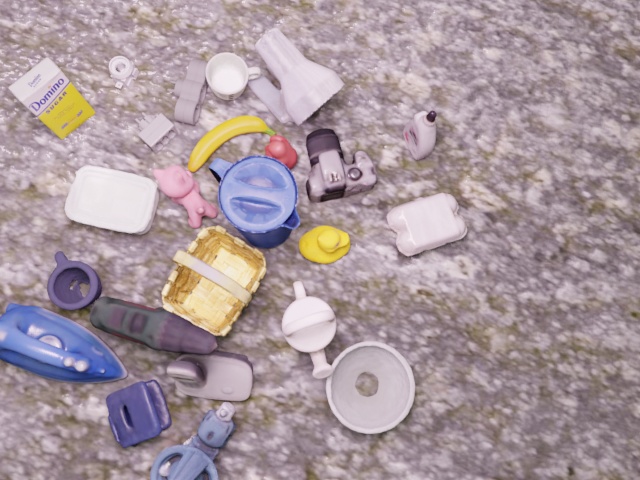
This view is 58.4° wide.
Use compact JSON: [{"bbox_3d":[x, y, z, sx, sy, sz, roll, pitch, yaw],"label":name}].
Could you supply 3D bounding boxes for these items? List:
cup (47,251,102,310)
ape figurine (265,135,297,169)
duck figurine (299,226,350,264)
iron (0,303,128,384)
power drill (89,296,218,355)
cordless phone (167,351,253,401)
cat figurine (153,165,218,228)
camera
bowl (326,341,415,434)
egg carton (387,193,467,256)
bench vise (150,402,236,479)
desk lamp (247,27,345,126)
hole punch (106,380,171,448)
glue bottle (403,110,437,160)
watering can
[{"bbox_3d":[-0.462,0.079,1.091,0.092,0.095,0.118,-29,82,-7],"label":"cup"},{"bbox_3d":[-0.084,-0.177,1.157,0.076,0.092,0.078,24,79,2],"label":"ape figurine"},{"bbox_3d":[0.010,0.004,1.131,0.104,0.086,0.077,-5,80,-3],"label":"duck figurine"},{"bbox_3d":[-0.488,0.202,1.044,0.258,0.141,0.119,21,79,1],"label":"iron"},{"bbox_3d":[-0.281,0.159,1.027,0.229,0.208,0.076,15,79,0],"label":"power drill"},{"bbox_3d":[-0.197,0.245,1.027,0.147,0.185,0.094,5,79,-1],"label":"cordless phone"},{"bbox_3d":[-0.264,-0.094,1.120,0.067,0.117,0.128,-39,83,-8],"label":"cat figurine"},{"bbox_3d":[0.033,-0.159,1.154,0.143,0.101,0.137,-14,80,-5],"label":"camera"},{"bbox_3d":[0.093,0.278,1.089,0.167,0.074,0.167,0,80,-2],"label":"bowl"},{"bbox_3d":[0.215,-0.034,1.155,0.150,0.069,0.107,-19,81,-6],"label":"egg carton"},{"bbox_3d":[-0.227,0.377,0.984,0.121,0.219,0.207,14,79,0],"label":"bench vise"},{"bbox_3d":[-0.056,-0.307,1.120,0.118,0.213,0.203,-43,84,-9],"label":"desk lamp"},{"bbox_3d":[-0.339,0.323,1.054,0.101,0.091,0.108,-22,81,-6],"label":"hole punch"},{"bbox_3d":[0.205,-0.220,1.136,0.037,0.173,0.078,-26,81,-6],"label":"glue bottle"},{"bbox_3d":[-0.016,0.161,1.046,0.101,0.194,0.173,-38,83,-8],"label":"watering can"}]
